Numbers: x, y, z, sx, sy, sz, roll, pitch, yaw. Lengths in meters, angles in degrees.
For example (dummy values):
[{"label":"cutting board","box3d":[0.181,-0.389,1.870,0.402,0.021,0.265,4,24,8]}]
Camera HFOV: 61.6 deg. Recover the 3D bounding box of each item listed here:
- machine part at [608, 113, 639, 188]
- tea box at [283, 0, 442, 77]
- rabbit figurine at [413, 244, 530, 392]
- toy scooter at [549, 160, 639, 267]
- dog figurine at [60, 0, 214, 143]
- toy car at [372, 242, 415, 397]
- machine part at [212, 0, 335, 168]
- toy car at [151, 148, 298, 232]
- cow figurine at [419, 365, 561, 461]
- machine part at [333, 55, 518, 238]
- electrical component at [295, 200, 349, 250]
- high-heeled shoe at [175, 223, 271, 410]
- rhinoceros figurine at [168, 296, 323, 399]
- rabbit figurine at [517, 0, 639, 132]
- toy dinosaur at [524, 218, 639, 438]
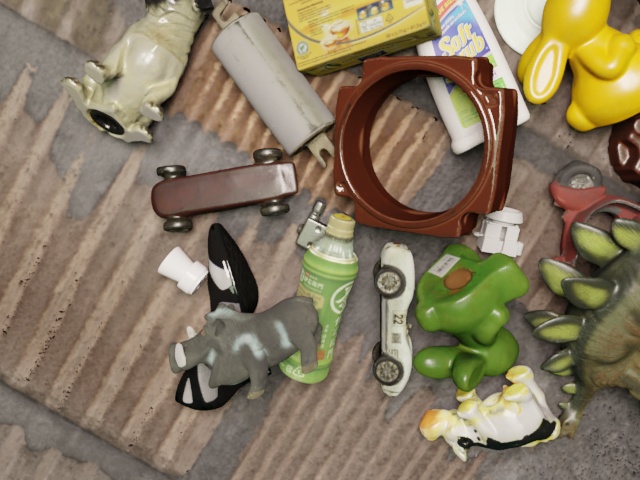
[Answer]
[{"label":"machine part","box3d":[0.459,-0.126,0.661,0.179,0.056,0.179,0,97,3]},{"label":"tea box","box3d":[0.049,-0.268,0.641,0.170,0.068,0.098,-8,96,27]},{"label":"rabbit figurine","box3d":[0.197,0.115,0.669,0.159,0.121,0.170,-46,118,-24]},{"label":"toy scooter","box3d":[0.361,-0.006,0.674,0.184,0.075,0.135,25,98,4]},{"label":"dog figurine","box3d":[-0.222,-0.234,0.693,0.121,0.172,0.190,41,59,-34]},{"label":"toy car","box3d":[0.097,0.104,0.705,0.056,0.073,0.201,0,97,5]},{"label":"machine part","box3d":[-0.058,-0.194,0.680,0.079,0.079,0.243,-37,93,7]},{"label":"toy car","box3d":[-0.126,-0.065,0.712,0.202,0.053,0.089,-9,86,9]},{"label":"cow figurine","box3d":[0.220,0.241,0.709,0.167,0.068,0.098,-31,97,26]},{"label":"machine part","box3d":[0.118,-0.110,0.630,0.201,0.087,0.201,10,107,29]},{"label":"electrical component","box3d":[-0.001,-0.002,0.726,0.063,0.021,0.094,26,99,0]},{"label":"high-heeled shoe","box3d":[-0.155,0.108,0.721,0.145,0.086,0.248,-13,98,9]},{"label":"rhinoceros figurine","box3d":[-0.088,0.124,0.640,0.190,0.073,0.112,-20,105,10]},{"label":"rabbit figurine","box3d":[0.313,-0.225,0.630,0.162,0.122,0.173,-27,116,28]},{"label":"toy dinosaur","box3d":[0.359,0.067,0.619,0.199,0.105,0.470,13,120,1]}]
